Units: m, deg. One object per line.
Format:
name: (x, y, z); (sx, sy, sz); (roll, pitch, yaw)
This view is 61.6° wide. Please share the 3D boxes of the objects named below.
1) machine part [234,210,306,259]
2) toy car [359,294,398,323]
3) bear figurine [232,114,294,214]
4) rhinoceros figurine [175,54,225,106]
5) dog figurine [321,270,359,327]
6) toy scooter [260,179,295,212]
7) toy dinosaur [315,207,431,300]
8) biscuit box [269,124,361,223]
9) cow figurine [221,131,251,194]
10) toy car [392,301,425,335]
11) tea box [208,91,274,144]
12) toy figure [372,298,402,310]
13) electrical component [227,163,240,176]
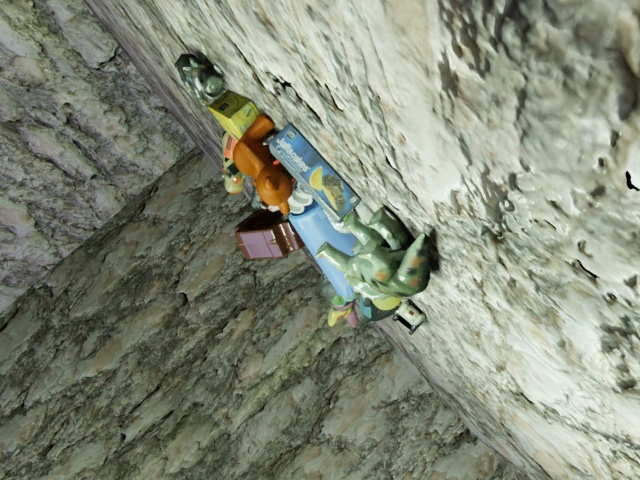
machine part: (-0.099, -0.033, 1.364); (0.201, 0.201, 0.087); (-4, 116, 39)
toy car: (0.154, 0.158, 1.515); (0.161, 0.109, 0.103); (70, 178, -52)
bear figurine: (-0.098, -0.154, 1.111); (0.196, 0.132, 0.120); (42, 172, 43)
rhinoceros figurine: (-0.271, -0.377, 1.236); (0.191, 0.073, 0.111); (45, 163, 44)
dog figurine: (0.063, 0.174, 1.543); (0.192, 0.109, 0.219); (-82, -10, -62)
toy scooter: (-0.081, -0.111, 1.265); (0.075, 0.135, 0.183); (44, 175, 10)
toy dinosaur: (0.124, 0.044, 0.952); (0.192, 0.131, 0.405); (37, 173, -19)
biscuit box: (-0.012, -0.126, 1.028); (0.202, 0.059, 0.063); (47, 176, 2)
cow figurine: (-0.246, -0.229, 1.561); (0.127, 0.085, 0.194); (174, 96, -75)
toy car: (0.239, 0.209, 1.446); (0.074, 0.056, 0.201); (40, 173, 14)
tea box: (-0.184, -0.277, 1.239); (0.098, 0.068, 0.170); (52, 172, -33)
toy figure: (0.152, 0.122, 1.324); (0.082, 0.089, 0.180); (31, 176, -16)
electrical component: (-0.205, -0.225, 1.476); (0.074, 0.119, 0.048); (48, 174, -28)
